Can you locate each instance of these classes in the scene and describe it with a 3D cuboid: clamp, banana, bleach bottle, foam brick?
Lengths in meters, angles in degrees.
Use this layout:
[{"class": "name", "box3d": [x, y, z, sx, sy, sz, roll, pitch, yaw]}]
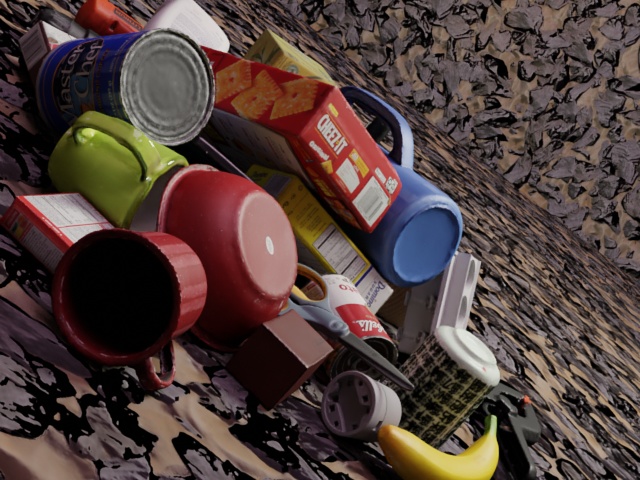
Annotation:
[{"class": "clamp", "box3d": [0.202, 0.200, 1.178, 0.165, 0.036, 0.209, 49, 17, 27]}, {"class": "banana", "box3d": [0.111, 0.195, 0.945, 0.197, 0.037, 0.069, 10, 57, -55]}, {"class": "bleach bottle", "box3d": [-0.171, -0.210, 1.204, 0.102, 0.068, 0.250, 43, 19, -10]}, {"class": "foam brick", "box3d": [-0.032, 0.097, 0.876, 0.053, 0.051, 0.078, 44, 15, 9]}, {"class": "clamp", "box3d": [0.034, -0.096, 1.377, 0.039, 0.171, 0.120, 42, 5, 2]}]

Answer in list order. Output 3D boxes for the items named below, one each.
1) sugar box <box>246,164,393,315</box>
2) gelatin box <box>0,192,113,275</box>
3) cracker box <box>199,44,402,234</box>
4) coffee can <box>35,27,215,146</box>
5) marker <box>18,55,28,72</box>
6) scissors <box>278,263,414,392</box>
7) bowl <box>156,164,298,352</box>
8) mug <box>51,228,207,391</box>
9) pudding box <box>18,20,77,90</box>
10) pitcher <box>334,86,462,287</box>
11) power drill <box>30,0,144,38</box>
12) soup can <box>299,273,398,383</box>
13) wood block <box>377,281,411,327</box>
[{"class": "sugar box", "box3d": [-0.007, 0.001, 1.091, 0.176, 0.048, 0.093, 47, -14, -31]}, {"class": "gelatin box", "box3d": [-0.190, -0.002, 0.816, 0.073, 0.030, 0.089, 42, 15, 11]}, {"class": "cracker box", "box3d": [-0.038, -0.106, 1.080, 0.214, 0.072, 0.164, 25, -17, 41]}, {"class": "coffee can", "box3d": [-0.179, -0.136, 0.972, 0.141, 0.103, 0.102, 5, -15, 46]}, {"class": "marker", "box3d": [-0.269, -0.170, 1.129, 0.120, 0.020, 0.020, 21, 24, -52]}, {"class": "scissors", "box3d": [-0.006, 0.080, 0.940, 0.096, 0.016, 0.202, -12, 36, -20]}, {"class": "bowl", "box3d": [-0.065, 0.009, 0.883, 0.162, 0.055, 0.162, 35, 49, -52]}, {"class": "mug", "box3d": [-0.125, 0.047, 0.747, 0.081, 0.093, 0.117, -16, 88, -78]}, {"class": "pudding box", "box3d": [-0.248, -0.159, 1.078, 0.089, 0.039, 0.113, 23, 37, -52]}, {"class": "pitcher", "box3d": [0.048, -0.057, 1.180, 0.243, 0.144, 0.149, 38, -29, 46]}, {"class": "power drill", "box3d": [-0.255, -0.226, 1.257, 0.184, 0.057, 0.187, 38, 17, -25]}, {"class": "soup can", "box3d": [0.021, 0.087, 1.006, 0.068, 0.068, 0.102, 28, 19, -39]}, {"class": "wood block", "box3d": [0.077, 0.009, 1.321, 0.090, 0.090, 0.206, 34, 16, -23]}]
